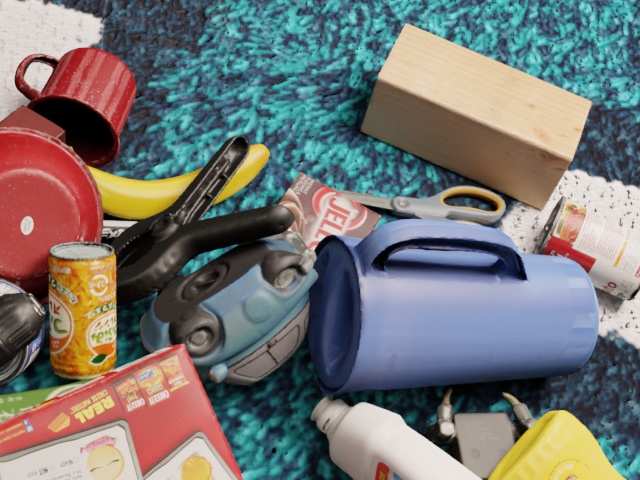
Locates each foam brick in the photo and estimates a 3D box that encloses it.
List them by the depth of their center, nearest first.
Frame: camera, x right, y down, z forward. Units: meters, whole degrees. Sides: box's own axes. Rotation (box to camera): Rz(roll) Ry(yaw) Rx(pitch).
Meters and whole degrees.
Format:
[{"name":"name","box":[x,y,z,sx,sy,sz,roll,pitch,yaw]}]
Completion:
[{"name":"foam brick","box":[-0.268,-0.073,0.977,0.051,0.078,0.053,31,56,11]}]

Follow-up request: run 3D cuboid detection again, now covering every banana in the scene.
[{"name":"banana","box":[-0.141,-0.053,1.000,0.197,0.070,0.037,-3,24,-22]}]

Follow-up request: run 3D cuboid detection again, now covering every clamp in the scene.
[{"name":"clamp","box":[-0.121,-0.001,0.925,0.210,0.036,0.165,-38,33,-5]}]

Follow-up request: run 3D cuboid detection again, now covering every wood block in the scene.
[{"name":"wood block","box":[0.158,-0.127,1.093,0.206,0.091,0.090,24,55,5]}]

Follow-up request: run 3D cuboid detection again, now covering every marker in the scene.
[{"name":"marker","box":[-0.189,-0.009,0.986,0.121,0.020,0.020,3,56,-9]}]

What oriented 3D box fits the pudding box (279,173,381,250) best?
[{"name":"pudding box","box":[-0.007,0.001,1.004,0.090,0.039,0.113,28,56,6]}]

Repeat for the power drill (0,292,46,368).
[{"name":"power drill","box":[-0.306,0.065,0.795,0.184,0.057,0.188,-36,43,-8]}]

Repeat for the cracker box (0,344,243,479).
[{"name":"cracker box","box":[-0.137,0.206,0.777,0.164,0.072,0.214,-24,90,-24]}]

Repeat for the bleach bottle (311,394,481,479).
[{"name":"bleach bottle","box":[0.092,0.217,0.856,0.251,0.103,0.068,37,49,22]}]

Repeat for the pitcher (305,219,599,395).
[{"name":"pitcher","box":[0.117,0.058,0.917,0.242,0.149,0.145,2,89,-21]}]

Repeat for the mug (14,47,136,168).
[{"name":"mug","box":[-0.234,-0.135,1.014,0.117,0.093,0.081,31,47,-19]}]

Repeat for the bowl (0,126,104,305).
[{"name":"bowl","box":[-0.255,-0.016,0.901,0.161,0.055,0.162,-3,97,-27]}]

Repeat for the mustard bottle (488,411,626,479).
[{"name":"mustard bottle","box":[0.232,0.236,0.870,0.191,0.058,0.096,44,74,1]}]

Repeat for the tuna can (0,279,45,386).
[{"name":"tuna can","box":[-0.271,0.076,0.870,0.086,0.086,0.033,19,19,1]}]

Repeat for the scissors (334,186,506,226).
[{"name":"scissors","box":[0.091,-0.017,1.051,0.201,0.016,0.096,-3,57,-13]}]

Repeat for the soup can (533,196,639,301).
[{"name":"soup can","box":[0.268,0.008,1.038,0.102,0.069,0.068,25,55,5]}]
